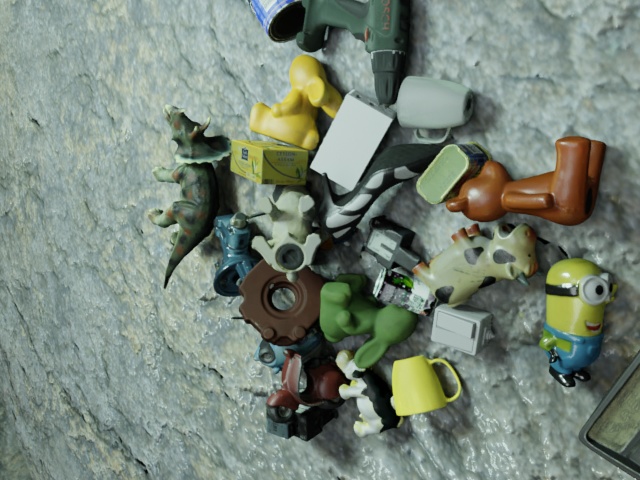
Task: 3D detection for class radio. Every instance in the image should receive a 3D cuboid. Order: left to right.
[{"bbox_3d":[0.467,0.215,0.713,0.131,0.073,0.229,35,119,28],"label":"radio"}]

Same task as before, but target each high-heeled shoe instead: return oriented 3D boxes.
[{"bbox_3d":[0.111,-0.075,0.927,0.249,0.086,0.145,-10,123,15],"label":"high-heeled shoe"}]

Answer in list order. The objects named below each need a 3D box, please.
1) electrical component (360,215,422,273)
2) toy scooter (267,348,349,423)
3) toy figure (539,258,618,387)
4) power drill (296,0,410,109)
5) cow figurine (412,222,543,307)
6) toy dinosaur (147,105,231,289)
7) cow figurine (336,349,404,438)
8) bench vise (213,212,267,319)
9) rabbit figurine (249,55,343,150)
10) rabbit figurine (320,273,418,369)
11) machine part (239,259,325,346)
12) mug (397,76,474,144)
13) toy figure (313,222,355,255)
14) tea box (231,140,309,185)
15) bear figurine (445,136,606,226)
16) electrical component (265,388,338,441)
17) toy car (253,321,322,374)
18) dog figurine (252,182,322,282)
[{"bbox_3d":[0.135,0.013,0.956,0.119,0.048,0.074,29,116,31],"label":"electrical component"},{"bbox_3d":[-0.023,0.269,1.047,0.075,0.184,0.135,0,95,56],"label":"toy scooter"},{"bbox_3d":[0.363,0.116,0.775,0.089,0.082,0.180,15,110,34],"label":"toy figure"},{"bbox_3d":[0.059,-0.355,0.929,0.208,0.086,0.231,20,109,38],"label":"power drill"},{"bbox_3d":[0.254,0.040,0.844,0.195,0.085,0.127,-45,72,38],"label":"cow figurine"},{"bbox_3d":[-0.283,-0.089,1.201,0.192,0.131,0.404,0,93,43],"label":"toy dinosaur"},{"bbox_3d":[0.093,0.284,1.027,0.098,0.068,0.167,-23,87,33],"label":"cow figurine"},{"bbox_3d":[-0.159,0.063,1.140,0.241,0.129,0.223,61,138,36],"label":"bench vise"},{"bbox_3d":[-0.036,-0.261,1.003,0.163,0.121,0.173,18,91,41],"label":"rabbit figurine"},{"bbox_3d":[0.089,0.151,0.978,0.170,0.121,0.159,11,98,21],"label":"rabbit figurine"},{"bbox_3d":[-0.071,0.112,1.035,0.179,0.179,0.056,61,168,13],"label":"machine part"},{"bbox_3d":[0.187,-0.204,0.859,0.107,0.081,0.109,11,124,31],"label":"mug"},{"bbox_3d":[-0.001,-0.002,1.056,0.154,0.058,0.064,-21,95,38],"label":"toy figure"},{"bbox_3d":[-0.103,-0.153,1.047,0.170,0.098,0.068,26,116,56],"label":"tea box"},{"bbox_3d":[0.290,-0.084,0.776,0.196,0.120,0.131,13,103,42],"label":"bear figurine"},{"bbox_3d":[-0.046,0.360,1.109,0.115,0.134,0.058,2,100,40],"label":"electrical component"},{"bbox_3d":[-0.050,0.222,1.119,0.162,0.109,0.103,-30,104,23],"label":"toy car"},{"bbox_3d":[-0.049,-0.024,1.022,0.121,0.190,0.172,9,100,3],"label":"dog figurine"}]
